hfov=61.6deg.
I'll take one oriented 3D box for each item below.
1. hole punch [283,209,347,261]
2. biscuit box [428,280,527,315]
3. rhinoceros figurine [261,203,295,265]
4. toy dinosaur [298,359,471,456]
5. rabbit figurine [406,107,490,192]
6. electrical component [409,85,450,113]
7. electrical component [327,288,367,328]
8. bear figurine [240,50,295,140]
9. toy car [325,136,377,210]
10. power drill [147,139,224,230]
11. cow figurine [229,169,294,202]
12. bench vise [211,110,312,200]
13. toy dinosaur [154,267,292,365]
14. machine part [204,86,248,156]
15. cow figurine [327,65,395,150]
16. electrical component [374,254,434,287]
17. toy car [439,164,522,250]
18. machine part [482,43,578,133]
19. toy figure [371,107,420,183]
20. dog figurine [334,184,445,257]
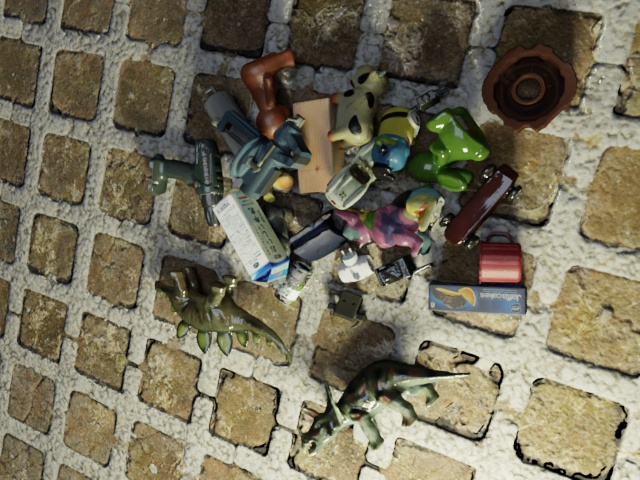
[{"bbox_3d":[-0.003,-0.004,1.260,0.142,0.116,0.092,-31,90,21],"label":"hole punch"},{"bbox_3d":[0.338,0.123,1.155,0.203,0.059,0.062,0,94,22],"label":"biscuit box"},{"bbox_3d":[-0.114,0.004,1.323,0.112,0.073,0.190,-1,93,21],"label":"rhinoceros figurine"},{"bbox_3d":[0.130,0.352,1.231,0.405,0.131,0.192,-42,79,13],"label":"toy dinosaur"},{"bbox_3d":[0.270,-0.179,1.152,0.159,0.121,0.170,51,127,4],"label":"rabbit figurine"},{"bbox_3d":[0.235,-0.304,1.166,0.094,0.063,0.021,-26,85,22],"label":"electrical component"},{"bbox_3d":[0.064,0.165,1.280,0.102,0.045,0.078,12,70,18],"label":"electrical component"},{"bbox_3d":[-0.109,-0.338,1.289,0.132,0.120,0.195,-31,113,-19],"label":"bear figurine"},{"bbox_3d":[0.091,-0.150,1.193,0.073,0.056,0.202,44,70,-5],"label":"toy car"},{"bbox_3d":[-0.347,-0.148,1.405,0.208,0.086,0.231,5,94,26],"label":"power drill"},{"bbox_3d":[-0.136,-0.143,1.323,0.167,0.098,0.068,-13,133,20],"label":"cow figurine"},{"bbox_3d":[-0.145,-0.221,1.213,0.241,0.129,0.223,41,117,15],"label":"bench vise"},{"bbox_3d":[-0.265,0.189,1.385,0.472,0.105,0.198,14,106,30],"label":"toy dinosaur"},{"bbox_3d":[-0.216,-0.285,1.343,0.079,0.079,0.243,-36,79,20],"label":"machine part"},{"bbox_3d":[0.093,-0.303,1.195,0.127,0.085,0.195,-2,70,29],"label":"cow figurine"},{"bbox_3d":[0.189,0.062,1.204,0.119,0.075,0.047,-27,84,25],"label":"electrical component"},{"bbox_3d":[0.343,-0.071,1.144,0.089,0.053,0.202,45,112,24],"label":"toy car"},{"bbox_3d":[0.425,-0.306,1.094,0.180,0.056,0.179,2,94,23],"label":"machine part"},{"bbox_3d":[0.157,-0.212,1.159,0.089,0.082,0.180,24,67,5],"label":"toy figure"},{"bbox_3d":[0.147,-0.052,1.196,0.219,0.108,0.191,22,105,21],"label":"dog figurine"}]
